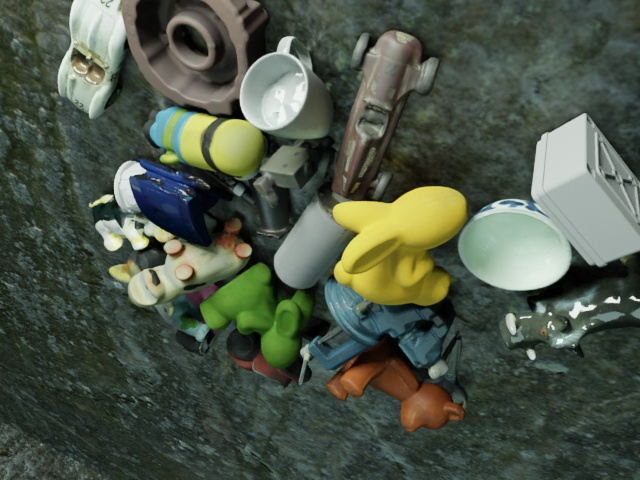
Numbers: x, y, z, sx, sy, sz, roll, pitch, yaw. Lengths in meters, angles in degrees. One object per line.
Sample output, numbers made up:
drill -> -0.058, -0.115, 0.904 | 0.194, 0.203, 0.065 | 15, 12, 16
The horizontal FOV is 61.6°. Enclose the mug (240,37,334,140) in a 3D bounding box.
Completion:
mug -> -0.028, -0.160, 0.598 | 0.081, 0.109, 0.107 | -2, 173, 23

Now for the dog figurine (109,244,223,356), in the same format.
dog figurine -> -0.270, 0.098, 0.978 | 0.219, 0.108, 0.191 | 35, 150, 6

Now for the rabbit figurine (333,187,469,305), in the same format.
rabbit figurine -> 0.093, -0.006, 0.624 | 0.162, 0.122, 0.173 | 7, 149, -23

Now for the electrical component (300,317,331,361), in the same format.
electrical component -> -0.036, 0.177, 0.969 | 0.075, 0.048, 0.119 | 31, 137, 0

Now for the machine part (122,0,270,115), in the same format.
machine part -> -0.141, -0.231, 0.618 | 0.180, 0.056, 0.179 | 17, 138, 15

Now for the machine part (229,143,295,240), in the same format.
machine part -> -0.077, -0.068, 0.753 | 0.084, 0.039, 0.138 | -4, 120, 21

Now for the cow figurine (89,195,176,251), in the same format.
cow figurine -> -0.308, -0.038, 0.897 | 0.168, 0.068, 0.098 | -4, 123, 30

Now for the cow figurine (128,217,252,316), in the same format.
cow figurine -> -0.205, 0.048, 0.844 | 0.085, 0.195, 0.127 | 60, 162, 18

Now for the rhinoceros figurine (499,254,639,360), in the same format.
rhinoceros figurine -> 0.311, 0.088, 0.639 | 0.190, 0.112, 0.073 | -21, 121, 32

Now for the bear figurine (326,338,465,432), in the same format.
bear figurine -> 0.127, 0.259, 0.887 | 0.196, 0.132, 0.120 | 47, 155, 1

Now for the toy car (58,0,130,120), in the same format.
toy car -> -0.288, -0.238, 0.691 | 0.073, 0.056, 0.201 | 37, 138, -9

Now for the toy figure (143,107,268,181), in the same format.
toy figure -> -0.152, -0.126, 0.693 | 0.180, 0.089, 0.082 | 19, 109, 22

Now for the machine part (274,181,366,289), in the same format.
machine part -> -0.002, -0.002, 0.749 | 0.079, 0.079, 0.243 | 33, 137, -4

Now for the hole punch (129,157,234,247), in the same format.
hole punch -> -0.202, -0.053, 0.759 | 0.142, 0.092, 0.115 | 24, 176, 23

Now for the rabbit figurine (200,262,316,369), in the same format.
rabbit figurine -> -0.079, 0.123, 0.879 | 0.159, 0.121, 0.170 | -33, 93, 29

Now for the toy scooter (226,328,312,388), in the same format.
toy scooter -> -0.091, 0.234, 1.036 | 0.184, 0.075, 0.135 | 20, 159, 22

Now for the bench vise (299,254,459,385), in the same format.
bench vise -> 0.072, 0.132, 0.794 | 0.223, 0.129, 0.240 | 47, 119, -7

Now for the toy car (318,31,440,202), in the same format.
toy car -> 0.057, -0.126, 0.591 | 0.089, 0.053, 0.202 | 23, 124, 3

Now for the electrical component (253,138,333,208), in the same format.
electrical component -> -0.035, -0.087, 0.673 | 0.078, 0.102, 0.045 | 9, 140, 35
